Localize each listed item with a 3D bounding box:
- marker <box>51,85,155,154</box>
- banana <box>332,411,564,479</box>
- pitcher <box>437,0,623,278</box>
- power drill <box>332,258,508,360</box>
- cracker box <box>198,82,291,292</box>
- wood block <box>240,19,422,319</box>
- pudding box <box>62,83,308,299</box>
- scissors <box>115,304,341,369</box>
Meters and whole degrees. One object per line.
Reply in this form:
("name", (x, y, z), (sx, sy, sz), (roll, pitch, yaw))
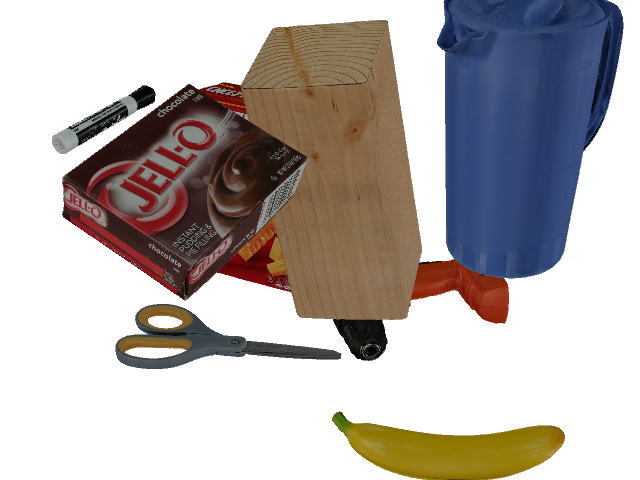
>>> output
("marker", (-0.195, -0.113, 0.977), (0.020, 0.020, 0.120), (0, 29, 41))
("banana", (0.109, 0.168, 0.875), (0.197, 0.037, 0.069), (6, 36, -3))
("pitcher", (0.177, -0.096, 0.927), (0.149, 0.243, 0.145), (6, 32, 11))
("power drill", (0.101, 0.062, 1.143), (0.187, 0.057, 0.184), (-5, 29, -8))
("cracker box", (-0.066, -0.059, 1.218), (0.164, 0.214, 0.072), (15, 23, 26))
("wood block", (0.015, -0.047, 0.792), (0.090, 0.206, 0.090), (0, 38, 17))
("pudding box", (-0.076, -0.030, 0.604), (0.090, 0.039, 0.113), (33, 47, 13))
("scissors", (-0.088, 0.087, 0.990), (0.201, 0.016, 0.096), (-3, 33, -11))
